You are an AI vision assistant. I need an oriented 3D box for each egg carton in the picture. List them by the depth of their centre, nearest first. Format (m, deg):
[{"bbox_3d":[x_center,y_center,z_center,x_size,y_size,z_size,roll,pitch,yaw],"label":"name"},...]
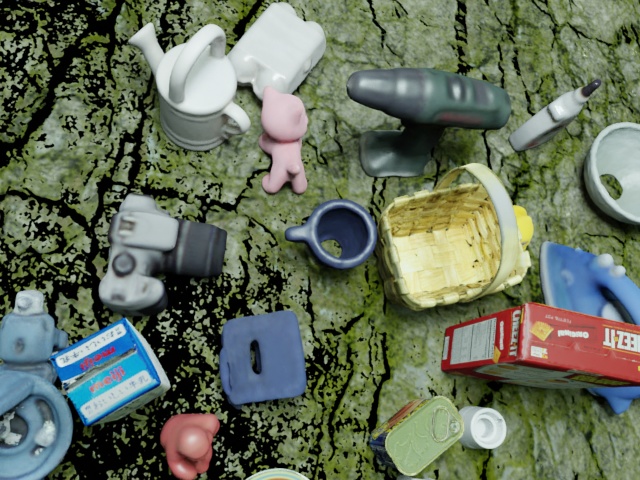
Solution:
[{"bbox_3d":[-0.062,-0.270,0.831,0.107,0.069,0.150,33,70,-2],"label":"egg carton"}]

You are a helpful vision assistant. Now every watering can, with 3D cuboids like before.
[{"bbox_3d":[-0.162,-0.200,0.722,0.173,0.194,0.101,17,71,-7],"label":"watering can"}]

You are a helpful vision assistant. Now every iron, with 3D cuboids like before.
[{"bbox_3d":[0.405,0.102,0.791,0.119,0.141,0.258,-22,80,-17],"label":"iron"}]

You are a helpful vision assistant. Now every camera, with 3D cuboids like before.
[{"bbox_3d":[-0.187,0.020,0.703,0.137,0.100,0.143,9,73,-10],"label":"camera"}]

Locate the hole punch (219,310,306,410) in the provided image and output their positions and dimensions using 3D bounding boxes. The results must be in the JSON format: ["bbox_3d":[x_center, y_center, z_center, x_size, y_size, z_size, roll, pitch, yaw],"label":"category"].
[{"bbox_3d":[-0.072,0.146,0.698,0.101,0.091,0.108,-5,76,-14],"label":"hole punch"}]

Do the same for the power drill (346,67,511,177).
[{"bbox_3d":[0.124,-0.157,0.766,0.230,0.208,0.075,-3,75,-13],"label":"power drill"}]

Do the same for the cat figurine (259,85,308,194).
[{"bbox_3d":[-0.045,-0.138,0.771,0.067,0.117,0.128,-6,76,-14],"label":"cat figurine"}]

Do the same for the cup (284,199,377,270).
[{"bbox_3d":[0.007,0.003,0.755,0.118,0.095,0.091,-1,74,-13],"label":"cup"}]

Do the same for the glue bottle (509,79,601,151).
[{"bbox_3d":[0.353,-0.188,0.845,0.078,0.173,0.037,-25,81,-18],"label":"glue bottle"}]

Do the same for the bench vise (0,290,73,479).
[{"bbox_3d":[-0.323,0.154,0.571,0.122,0.219,0.207,-14,78,-16],"label":"bench vise"}]

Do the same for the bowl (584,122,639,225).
[{"bbox_3d":[0.478,-0.094,0.899,0.167,0.074,0.167,3,74,-12],"label":"bowl"}]

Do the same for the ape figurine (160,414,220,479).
[{"bbox_3d":[-0.147,0.232,0.656,0.076,0.092,0.078,45,70,3],"label":"ape figurine"}]

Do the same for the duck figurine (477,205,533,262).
[{"bbox_3d":[0.275,-0.010,0.823,0.077,0.086,0.105,34,70,-1],"label":"duck figurine"}]
